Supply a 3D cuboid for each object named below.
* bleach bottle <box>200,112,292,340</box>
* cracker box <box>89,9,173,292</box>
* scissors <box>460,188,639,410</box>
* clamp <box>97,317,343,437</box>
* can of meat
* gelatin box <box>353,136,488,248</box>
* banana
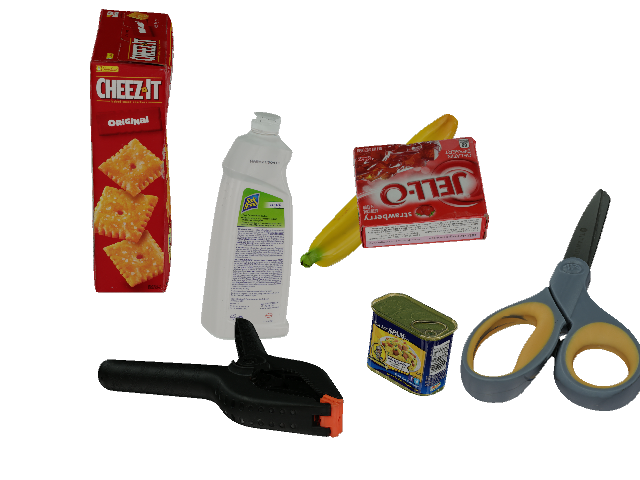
[{"bbox_3d":[-0.070,-0.016,1.188,0.102,0.251,0.068,0,18,-31],"label":"bleach bottle"},{"bbox_3d":[-0.169,-0.083,0.967,0.072,0.214,0.164,1,27,-9],"label":"cracker box"},{"bbox_3d":[0.148,0.029,0.567,0.096,0.016,0.201,19,40,34],"label":"scissors"},{"bbox_3d":[-0.056,0.112,0.883,0.210,0.036,0.164,12,21,35],"label":"clamp"},{"bbox_3d":[0.103,0.121,1.231,0.102,0.084,0.057,27,33,37],"label":"can of meat"},{"bbox_3d":[0.070,-0.034,0.753,0.089,0.073,0.030,-5,-37,2],"label":"gelatin box"},{"bbox_3d":[0.055,-0.038,0.993,0.037,0.197,0.070,44,-8,-5],"label":"banana"}]
